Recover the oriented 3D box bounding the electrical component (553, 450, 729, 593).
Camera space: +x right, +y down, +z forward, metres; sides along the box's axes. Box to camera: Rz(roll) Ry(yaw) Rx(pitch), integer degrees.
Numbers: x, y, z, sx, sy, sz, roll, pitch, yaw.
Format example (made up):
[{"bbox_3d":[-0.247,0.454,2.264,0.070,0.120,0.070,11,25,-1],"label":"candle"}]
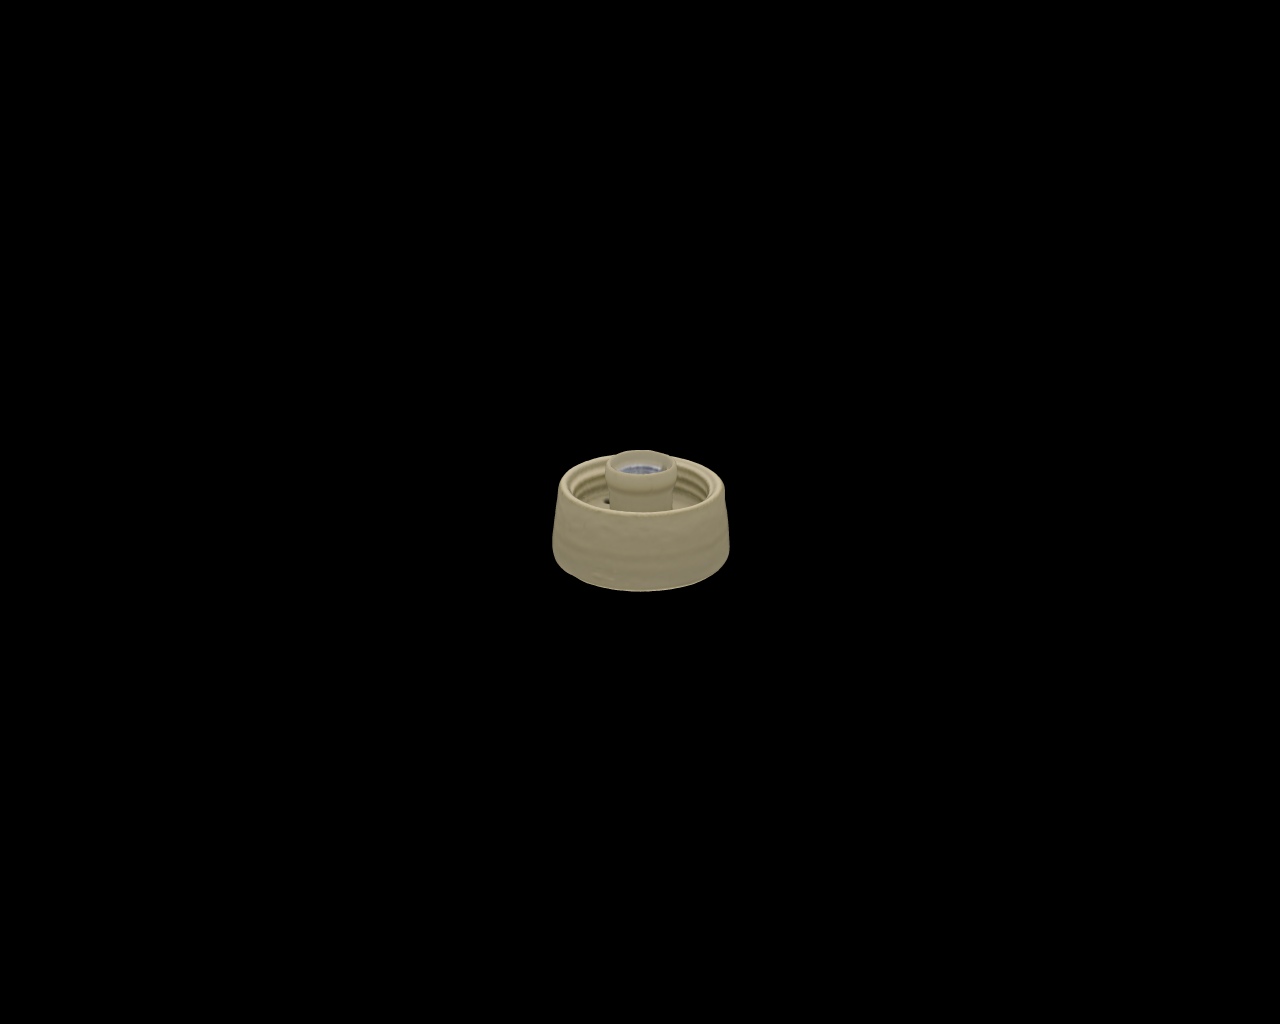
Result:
[{"bbox_3d":[0.001,-0.003,0.650,0.108,0.060,0.108,0,24,0],"label":"electrical component"}]
